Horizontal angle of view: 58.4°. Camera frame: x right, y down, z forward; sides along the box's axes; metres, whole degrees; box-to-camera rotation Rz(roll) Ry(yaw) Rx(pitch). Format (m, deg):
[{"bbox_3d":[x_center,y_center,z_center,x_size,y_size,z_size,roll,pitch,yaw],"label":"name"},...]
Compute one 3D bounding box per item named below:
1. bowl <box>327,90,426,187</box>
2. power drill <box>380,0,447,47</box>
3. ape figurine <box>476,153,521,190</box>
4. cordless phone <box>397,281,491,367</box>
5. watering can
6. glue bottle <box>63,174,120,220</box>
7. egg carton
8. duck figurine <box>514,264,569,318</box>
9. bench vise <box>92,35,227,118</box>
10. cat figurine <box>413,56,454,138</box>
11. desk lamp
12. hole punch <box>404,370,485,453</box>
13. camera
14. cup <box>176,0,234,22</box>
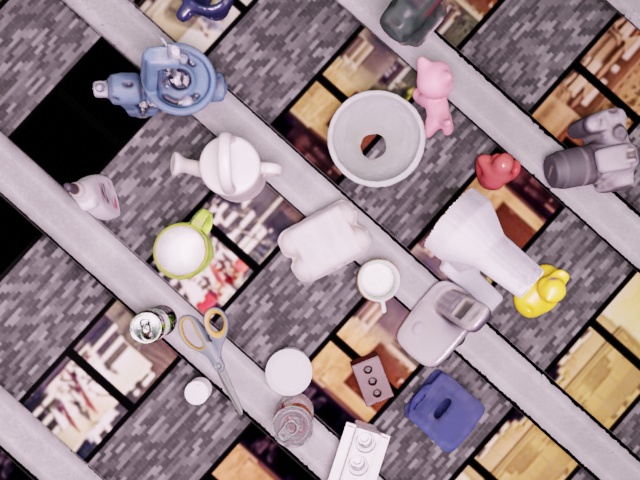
[{"bbox_3d":[0.095,-0.171,1.002,0.167,0.074,0.167,0,89,-1],"label":"bowl"},{"bbox_3d":[0.182,-0.411,0.942,0.075,0.208,0.230,39,88,1],"label":"power drill"},{"bbox_3d":[0.311,-0.127,0.996,0.078,0.092,0.076,31,88,0],"label":"ape figurine"},{"bbox_3d":[0.207,0.144,0.941,0.094,0.185,0.147,37,89,0],"label":"cordless phone"},{"bbox_3d":[-0.153,-0.118,0.937,0.173,0.194,0.101,-20,89,-1],"label":"watering can"},{"bbox_3d":[-0.379,-0.076,0.943,0.037,0.173,0.078,-20,89,-1],"label":"glue bottle"},{"bbox_3d":[0.009,0.004,0.999,0.150,0.069,0.107,-30,89,-1],"label":"egg carton"},{"bbox_3d":[0.390,0.091,0.995,0.077,0.086,0.104,40,88,0],"label":"duck figurine"},{"bbox_3d":[-0.265,-0.251,0.925,0.207,0.219,0.121,-25,89,-1],"label":"bench vise"},{"bbox_3d":[0.201,-0.249,0.984,0.067,0.117,0.128,-13,89,-1],"label":"cat figurine"},{"bbox_3d":[0.264,0.022,0.931,0.203,0.213,0.118,42,89,0],"label":"desk lamp"},{"bbox_3d":[0.211,0.293,0.985,0.101,0.091,0.109,39,88,0],"label":"hole punch"},{"bbox_3d":[0.466,-0.148,0.994,0.137,0.100,0.143,-11,89,-1],"label":"camera"},{"bbox_3d":[-0.196,-0.411,0.992,0.091,0.095,0.118,42,89,0],"label":"cup"}]
